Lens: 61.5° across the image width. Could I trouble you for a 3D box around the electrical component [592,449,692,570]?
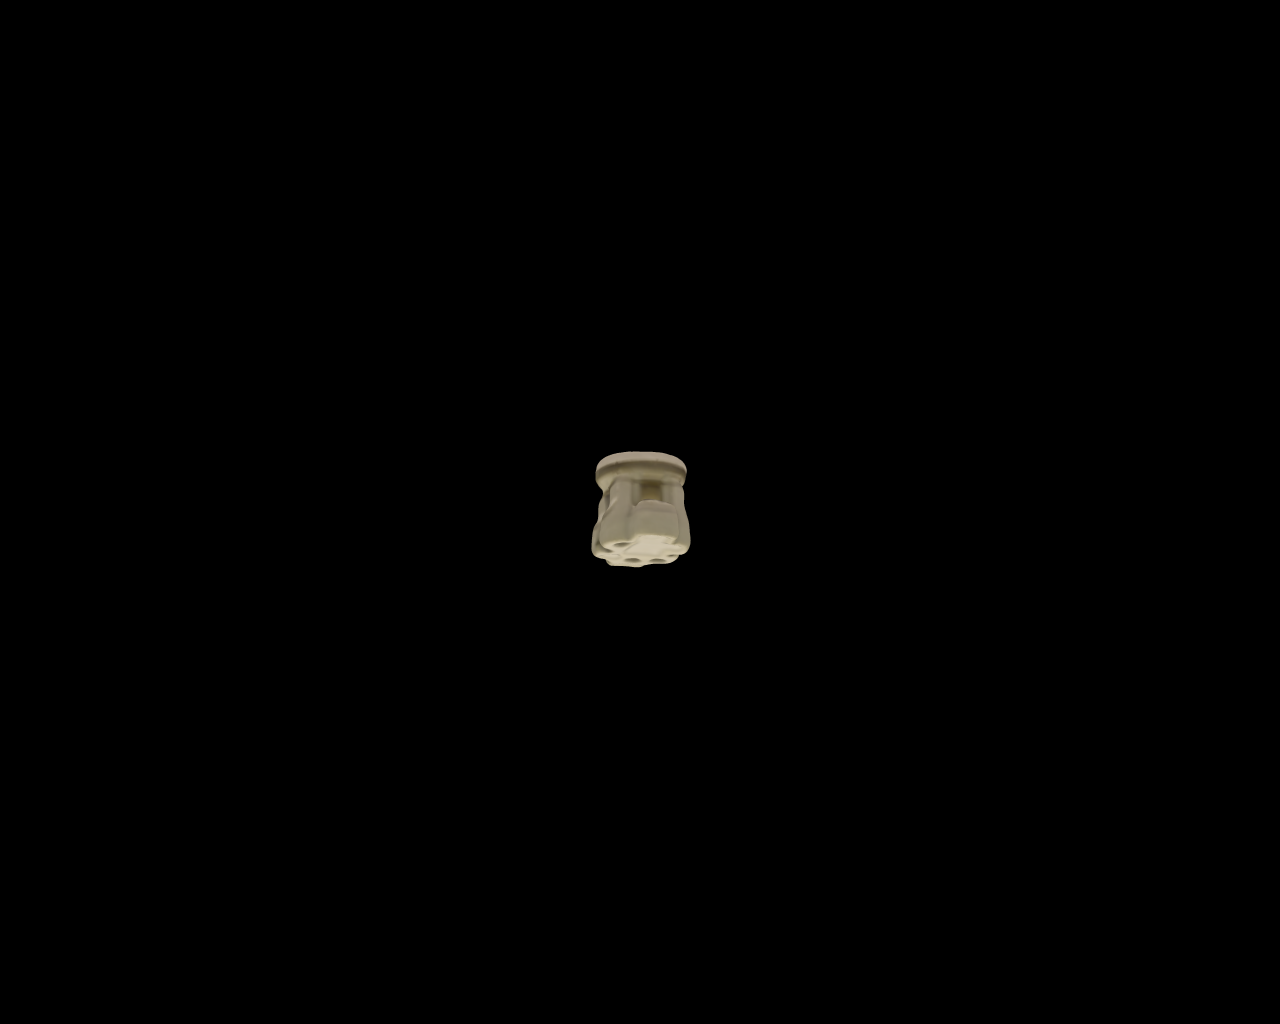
[{"bbox_3d":[0.001,-0.003,0.650,0.058,0.057,0.078,5,-19,-15],"label":"electrical component"}]
